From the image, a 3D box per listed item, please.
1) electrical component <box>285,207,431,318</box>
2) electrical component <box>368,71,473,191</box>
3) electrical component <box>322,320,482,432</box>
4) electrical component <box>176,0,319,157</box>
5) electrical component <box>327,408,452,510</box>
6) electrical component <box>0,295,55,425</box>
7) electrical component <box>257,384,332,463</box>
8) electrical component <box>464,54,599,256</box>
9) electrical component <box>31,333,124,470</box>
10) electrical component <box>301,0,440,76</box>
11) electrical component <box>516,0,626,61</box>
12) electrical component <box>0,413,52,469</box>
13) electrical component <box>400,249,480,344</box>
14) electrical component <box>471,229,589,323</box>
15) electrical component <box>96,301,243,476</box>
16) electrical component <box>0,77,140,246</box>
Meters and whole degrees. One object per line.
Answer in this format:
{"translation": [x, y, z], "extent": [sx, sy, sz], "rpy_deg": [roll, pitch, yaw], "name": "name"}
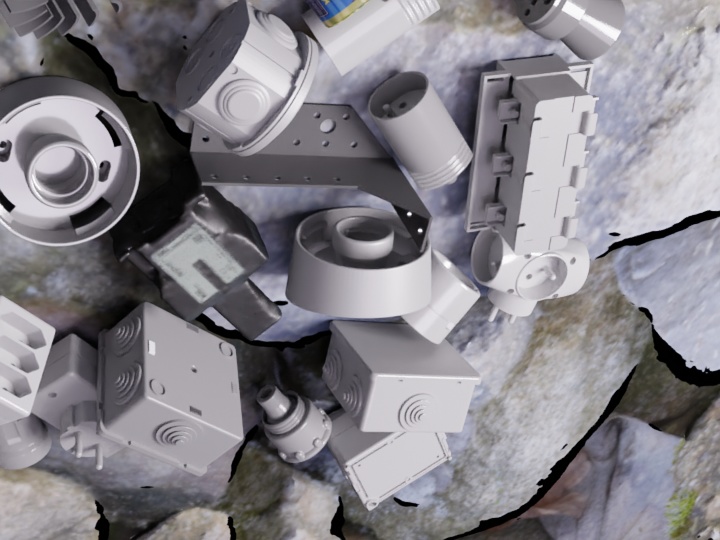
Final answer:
{"translation": [0.000, 0.000, 0.719], "extent": [0.099, 0.099, 0.064], "rpy_deg": [-6, 121, -18], "name": "electrical component"}
{"translation": [0.043, -0.086, 0.703], "extent": [0.043, 0.043, 0.081], "rpy_deg": [-34, 131, 5], "name": "electrical component"}
{"translation": [0.027, 0.079, 0.787], "extent": [0.100, 0.099, 0.048], "rpy_deg": [4, 111, -25], "name": "electrical component"}
{"translation": [-0.065, -0.110, 0.618], "extent": [0.051, 0.080, 0.080], "rpy_deg": [31, 109, -30], "name": "electrical component"}
{"translation": [0.024, 0.130, 0.852], "extent": [0.096, 0.061, 0.061], "rpy_deg": [-31, 131, -9], "name": "electrical component"}
{"translation": [-0.246, 0.063, 0.691], "extent": [0.077, 0.065, 0.047], "rpy_deg": [-19, 137, 32], "name": "electrical component"}
{"translation": [-0.055, 0.112, 0.814], "extent": [0.048, 0.048, 0.062], "rpy_deg": [-33, 124, 4], "name": "electrical component"}
{"translation": [0.119, -0.075, 0.729], "extent": [0.079, 0.063, 0.121], "rpy_deg": [-9, 128, -15], "name": "electrical component"}
{"translation": [-0.183, 0.100, 0.727], "extent": [0.047, 0.075, 0.083], "rpy_deg": [-32, 132, 16], "name": "electrical component"}
{"translation": [0.011, -0.156, 0.637], "extent": [0.081, 0.043, 0.043], "rpy_deg": [-34, 130, 4], "name": "electrical component"}
{"translation": [0.133, -0.163, 0.680], "extent": [0.055, 0.045, 0.045], "rpy_deg": [20, 116, -32], "name": "electrical component"}
{"translation": [-0.238, 0.107, 0.740], "extent": [0.040, 0.040, 0.046], "rpy_deg": [-16, 123, -10], "name": "electrical component"}
{"translation": [0.054, 0.018, 0.780], "extent": [0.047, 0.055, 0.055], "rpy_deg": [-47, 128, 11], "name": "electrical component"}
{"translation": [0.120, 0.008, 0.805], "extent": [0.077, 0.044, 0.079], "rpy_deg": [6, 122, -26], "name": "electrical component"}
{"translation": [-0.127, 0.078, 0.724], "extent": [0.048, 0.099, 0.100], "rpy_deg": [-38, 131, 25], "name": "electrical component"}
{"translation": [-0.180, -0.063, 0.633], "extent": [0.099, 0.064, 0.099], "rpy_deg": [-10, 115, -21], "name": "electrical component"}
